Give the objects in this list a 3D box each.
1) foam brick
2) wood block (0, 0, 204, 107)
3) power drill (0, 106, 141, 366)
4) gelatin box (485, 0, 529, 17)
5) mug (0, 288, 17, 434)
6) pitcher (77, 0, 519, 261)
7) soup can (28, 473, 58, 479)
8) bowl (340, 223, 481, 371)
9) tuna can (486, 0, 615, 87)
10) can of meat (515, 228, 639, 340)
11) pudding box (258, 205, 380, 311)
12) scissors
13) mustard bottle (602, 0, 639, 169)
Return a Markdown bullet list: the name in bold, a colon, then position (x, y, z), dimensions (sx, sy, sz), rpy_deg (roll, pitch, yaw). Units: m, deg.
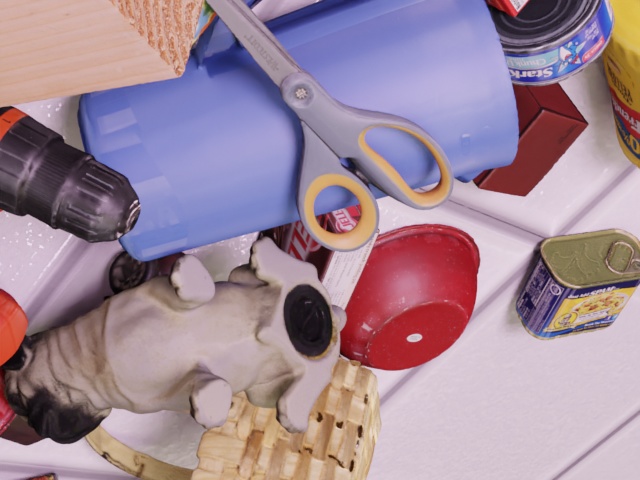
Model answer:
- **foam brick**: position (0.144, -0.078, 0.777), dimensions (0.052, 0.051, 0.078), rpy_deg (9, 131, -38)
- **wood block**: position (-0.157, -0.116, 0.458), dimensions (0.206, 0.090, 0.090), rpy_deg (-4, 151, 28)
- **power drill**: position (-0.197, -0.006, 0.606), dimensions (0.184, 0.057, 0.188), rpy_deg (28, 133, 4)
- **gelatin box**: position (0.121, -0.190, 0.634), dimensions (0.089, 0.030, 0.073), rpy_deg (-49, 139, 4)
- **mug**: position (-0.251, 0.080, 0.725), dimensions (0.117, 0.093, 0.081), rpy_deg (-47, 142, -20)
- **pitcher**: position (-0.016, -0.081, 0.632), dimensions (0.242, 0.149, 0.145), rpy_deg (-18, 176, -4)
- **soup can**: position (-0.271, 0.244, 0.912), dimensions (0.102, 0.068, 0.069), rpy_deg (-8, 139, -20)
- **bowl**: position (0.071, 0.061, 0.897), dimensions (0.162, 0.055, 0.162), rpy_deg (-15, 141, -12)
- **tuna can**: position (0.139, -0.141, 0.672), dimensions (0.086, 0.086, 0.033), rpy_deg (-31, 141, 7)
- **can of meat**: position (0.235, 0.042, 0.963), dimensions (0.102, 0.057, 0.084), rpy_deg (-8, 141, -21)
- **pudding box**: position (-0.005, 0.001, 0.756), dimensions (0.039, 0.090, 0.114), rpy_deg (-7, 140, -24)
- **scissors**: position (-0.017, -0.061, 0.563), dimensions (0.201, 0.016, 0.096), rpy_deg (30, 111, -25)
- **mustard bottle**: position (0.239, -0.103, 0.763), dimensions (0.058, 0.096, 0.191), rpy_deg (-28, 143, 3)
